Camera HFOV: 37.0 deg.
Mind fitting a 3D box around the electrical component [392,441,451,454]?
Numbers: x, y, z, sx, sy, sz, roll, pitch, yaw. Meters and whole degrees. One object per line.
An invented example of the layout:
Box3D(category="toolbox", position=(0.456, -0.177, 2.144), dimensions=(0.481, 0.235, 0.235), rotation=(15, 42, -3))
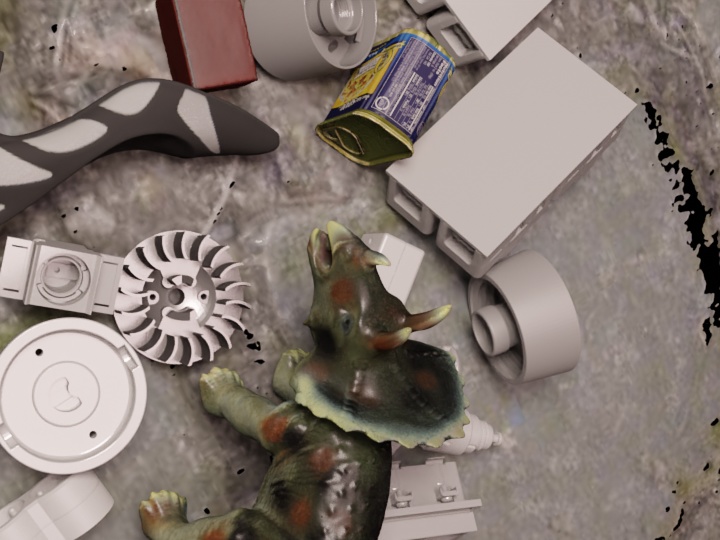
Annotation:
Box3D(category="electrical component", position=(0.040, 0.116, 0.858), dimensions=(0.079, 0.044, 0.077), rotation=(25, 123, -1))

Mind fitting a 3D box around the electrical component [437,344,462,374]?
Box3D(category="electrical component", position=(0.050, 0.084, 0.890), dimensions=(0.062, 0.048, 0.048), rotation=(4, 90, -16))

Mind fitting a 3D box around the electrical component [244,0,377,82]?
Box3D(category="electrical component", position=(-0.034, -0.198, 0.833), dimensions=(0.099, 0.064, 0.099), rotation=(-4, 95, -52))

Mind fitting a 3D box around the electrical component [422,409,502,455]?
Box3D(category="electrical component", position=(0.084, 0.136, 0.906), dimensions=(0.078, 0.040, 0.040), rotation=(14, 86, -23))

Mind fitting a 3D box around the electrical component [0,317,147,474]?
Box3D(category="electrical component", position=(-0.212, 0.086, 0.765), dimensions=(0.108, 0.060, 0.108), rotation=(-1, 91, -24))

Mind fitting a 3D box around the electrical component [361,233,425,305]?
Box3D(category="electrical component", position=(0.000, 0.000, 0.863), dimensions=(0.077, 0.047, 0.065), rotation=(25, 81, -22))

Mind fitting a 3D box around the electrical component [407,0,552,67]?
Box3D(category="electrical component", position=(0.123, -0.271, 0.905), dimensions=(0.186, 0.060, 0.105), rotation=(-45, 107, -17))

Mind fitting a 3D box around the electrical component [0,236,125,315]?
Box3D(category="electrical component", position=(-0.213, 0.002, 0.761), dimensions=(0.081, 0.064, 0.042), rotation=(12, 94, -24))

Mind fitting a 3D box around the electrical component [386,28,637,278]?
Box3D(category="electrical component", position=(0.121, -0.095, 0.882), dimensions=(0.105, 0.060, 0.186), rotation=(42, 73, 14))

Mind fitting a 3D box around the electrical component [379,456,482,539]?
Box3D(category="electrical component", position=(0.024, 0.191, 0.865), dimensions=(0.121, 0.078, 0.063), rotation=(-1, 63, -24))

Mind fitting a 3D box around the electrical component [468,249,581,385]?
Box3D(category="electrical component", position=(0.128, 0.043, 0.890), dimensions=(0.060, 0.108, 0.108), rotation=(-19, 98, -16))

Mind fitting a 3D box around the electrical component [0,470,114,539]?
Box3D(category="electrical component", position=(-0.233, 0.204, 0.762), dimensions=(0.138, 0.052, 0.073), rotation=(-36, 104, -19))
